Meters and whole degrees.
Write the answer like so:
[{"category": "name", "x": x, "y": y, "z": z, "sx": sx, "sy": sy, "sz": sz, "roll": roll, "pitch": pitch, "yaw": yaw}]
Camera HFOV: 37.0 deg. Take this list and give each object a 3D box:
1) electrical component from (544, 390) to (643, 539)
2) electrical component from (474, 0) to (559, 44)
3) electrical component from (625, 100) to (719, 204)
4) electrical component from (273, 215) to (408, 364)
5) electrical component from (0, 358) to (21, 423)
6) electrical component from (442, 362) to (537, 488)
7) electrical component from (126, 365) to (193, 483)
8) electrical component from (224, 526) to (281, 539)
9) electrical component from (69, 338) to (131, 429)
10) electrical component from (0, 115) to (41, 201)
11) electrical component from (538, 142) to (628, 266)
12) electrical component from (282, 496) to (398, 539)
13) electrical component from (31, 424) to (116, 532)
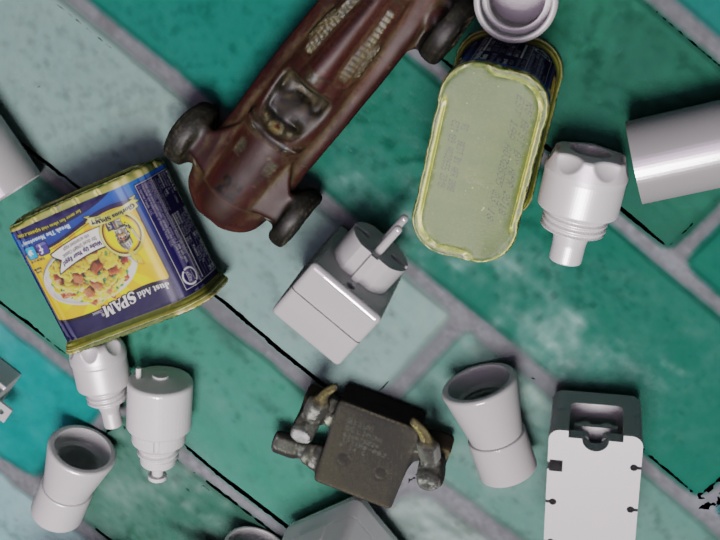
[{"category": "electrical component", "x": 0.132, "y": 0.118, "z": 0.610, "sx": 0.050, "sy": 0.055, "sz": 0.089, "roll": 3, "pitch": 112, "yaw": 12}, {"category": "electrical component", "x": 0.078, "y": -0.135, "z": 0.530, "sx": 0.040, "sy": 0.046, "sz": 0.040, "roll": 4, "pitch": 111, "yaw": 11}, {"category": "electrical component", "x": 0.178, "y": -0.062, "z": 0.537, "sx": 0.081, "sy": 0.043, "sz": 0.043, "roll": -12, "pitch": 107, "yaw": 17}, {"category": "electrical component", "x": 0.000, "y": 0.000, "z": 0.589, "sx": 0.047, "sy": 0.065, "sz": 0.076, "roll": 40, "pitch": 114, "yaw": -4}, {"category": "electrical component", "x": -0.255, "y": 0.077, "z": 0.683, "sx": 0.066, "sy": 0.055, "sz": 0.048, "roll": 38, "pitch": 114, "yaw": -3}, {"category": "electrical component", "x": 0.078, "y": 0.092, "z": 0.621, "sx": 0.044, "sy": 0.044, "sz": 0.065, "roll": -14, "pitch": 112, "yaw": 17}, {"category": "electrical component", "x": -0.125, "y": 0.096, "z": 0.669, "sx": 0.040, "sy": 0.040, "sz": 0.078, "roll": 10, "pitch": 112, "yaw": 9}, {"category": "electrical component", "x": -0.095, "y": 0.203, "z": 0.701, "sx": 0.079, "sy": 0.043, "sz": 0.077, "roll": 23, "pitch": 114, "yaw": 3}, {"category": "electrical component", "x": -0.159, "y": 0.070, "z": 0.670, "sx": 0.035, "sy": 0.035, "sz": 0.061, "roll": -1, "pitch": 113, "yaw": 13}, {"category": "electrical component", "x": -0.227, "y": -0.078, "z": 0.624, "sx": 0.043, "sy": 0.043, "sz": 0.081, "roll": -28, "pitch": 102, "yaw": 21}, {"category": "electrical component", "x": 0.114, "y": -0.033, "z": 0.563, "sx": 0.043, "sy": 0.043, "sz": 0.062, "roll": 12, "pitch": 114, "yaw": 8}, {"category": "electrical component", "x": -0.001, "y": 0.195, "z": 0.669, "sx": 0.062, "sy": 0.061, "sz": 0.096, "roll": -29, "pitch": 109, "yaw": 26}, {"category": "electrical component", "x": -0.190, "y": 0.139, "z": 0.701, "sx": 0.044, "sy": 0.044, "sz": 0.065, "roll": 28, "pitch": 119, "yaw": 1}]
